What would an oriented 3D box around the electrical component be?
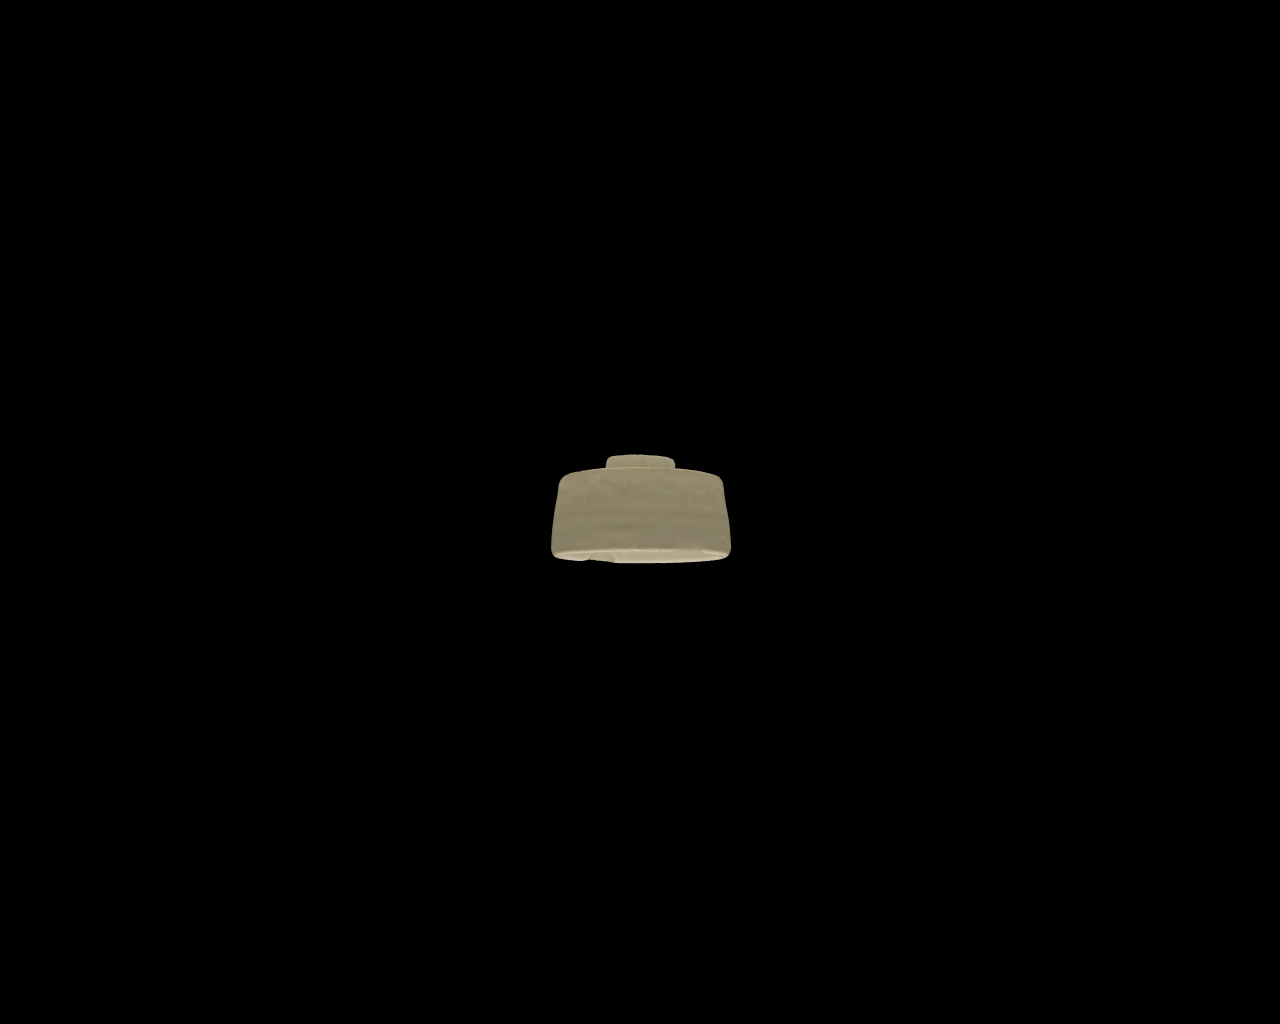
[{"bbox_3d":[0.001,-0.003,0.650,0.108,0.060,0.108,0,-7,0],"label":"electrical component"}]
